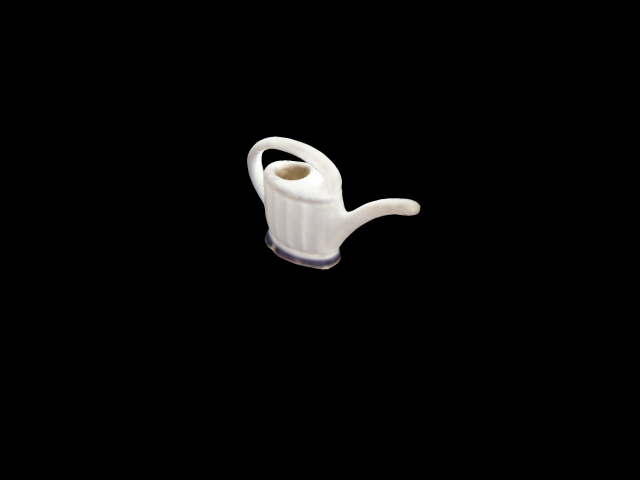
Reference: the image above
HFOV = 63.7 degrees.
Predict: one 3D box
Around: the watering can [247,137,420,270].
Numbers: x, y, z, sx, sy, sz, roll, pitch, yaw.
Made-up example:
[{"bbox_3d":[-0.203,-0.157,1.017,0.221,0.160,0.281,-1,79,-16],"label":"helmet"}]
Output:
[{"bbox_3d":[0.003,-0.043,0.850,0.351,0.219,0.105,29,45,32],"label":"watering can"}]
